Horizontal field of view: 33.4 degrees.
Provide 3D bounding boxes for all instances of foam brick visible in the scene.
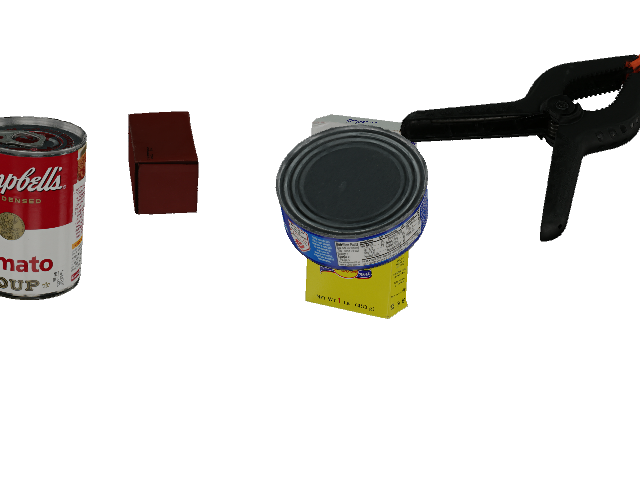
[{"bbox_3d":[-0.131,-0.065,0.884,0.053,0.051,0.078,-3,38,-12],"label":"foam brick"}]

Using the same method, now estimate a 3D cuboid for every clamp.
[{"bbox_3d":[0.192,-0.085,0.840,0.209,0.036,0.165,-26,51,-19],"label":"clamp"}]

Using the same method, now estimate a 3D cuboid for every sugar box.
[{"bbox_3d":[0.036,-0.023,0.987,0.093,0.176,0.048,10,19,28],"label":"sugar box"}]

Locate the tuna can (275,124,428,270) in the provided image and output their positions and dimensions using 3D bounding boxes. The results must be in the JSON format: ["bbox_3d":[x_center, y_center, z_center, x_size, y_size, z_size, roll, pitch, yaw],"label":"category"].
[{"bbox_3d":[0.019,-0.025,0.610,0.086,0.086,0.034,0,-40,8],"label":"tuna can"}]

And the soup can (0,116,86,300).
[{"bbox_3d":[-0.187,-0.021,0.687,0.068,0.102,0.068,6,24,-3],"label":"soup can"}]
